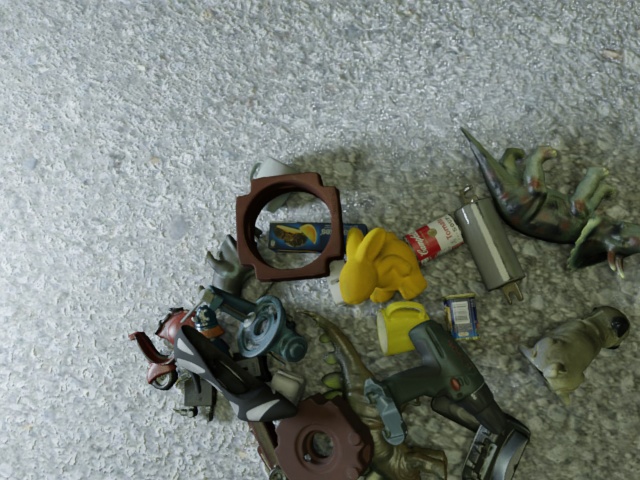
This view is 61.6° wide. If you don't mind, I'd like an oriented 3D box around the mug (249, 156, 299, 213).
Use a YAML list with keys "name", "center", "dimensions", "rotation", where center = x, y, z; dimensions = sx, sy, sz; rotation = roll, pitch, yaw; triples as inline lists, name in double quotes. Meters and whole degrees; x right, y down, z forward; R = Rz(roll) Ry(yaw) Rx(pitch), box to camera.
- name: "mug"
  center: [-0.109, -0.118, 1.136]
  dimensions: [0.110, 0.080, 0.107]
  rotation: [26, 91, 22]

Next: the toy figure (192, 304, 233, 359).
- name: "toy figure"
  center: [-0.213, 0.202, 1.047]
  dimensions: [0.058, 0.064, 0.154]
  rotation: [-21, 83, 33]

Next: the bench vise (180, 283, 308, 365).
- name: "bench vise"
  center: [-0.131, 0.140, 1.002]
  dimensions: [0.129, 0.240, 0.224]
  rotation: [-53, 34, 5]

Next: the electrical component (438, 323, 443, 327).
- name: "electrical component"
  center: [0.224, 0.208, 1.023]
  dimensions: [0.021, 0.063, 0.094]
  rotation: [-1, 70, 4]

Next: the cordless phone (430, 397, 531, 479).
- name: "cordless phone"
  center: [0.276, 0.367, 0.987]
  dimensions: [0.184, 0.088, 0.146]
  rotation: [24, 84, 24]

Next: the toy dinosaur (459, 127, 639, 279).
- name: "toy dinosaur"
  center: [0.425, -0.065, 1.023]
  dimensions: [0.405, 0.131, 0.192]
  rotation: [24, 83, 19]

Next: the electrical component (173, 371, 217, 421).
- name: "electrical component"
  center: [-0.253, 0.314, 1.090]
  dimensions: [0.078, 0.045, 0.102]
  rotation: [2, 79, 11]

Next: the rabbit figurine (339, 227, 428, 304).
- name: "rabbit figurine"
  center: [0.103, 0.055, 0.990]
  dimensions: [0.122, 0.173, 0.162]
  rotation: [4, 109, 47]

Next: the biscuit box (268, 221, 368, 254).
- name: "biscuit box"
  center: [-0.002, -0.003, 1.102]
  dimensions: [0.203, 0.062, 0.059]
  rotation: [1, 81, 9]

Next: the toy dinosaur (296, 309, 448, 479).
- name: "toy dinosaur"
  center: [0.097, 0.325, 1.004]
  dimensions: [0.199, 0.105, 0.471]
  rotation: [-24, 72, 7]

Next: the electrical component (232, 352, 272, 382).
- name: "electrical component"
  center: [-0.159, 0.261, 1.085]
  dimensions: [0.119, 0.047, 0.075]
  rotation: [-10, 77, 5]

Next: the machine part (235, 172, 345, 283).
- name: "machine part"
  center: [-0.056, -0.022, 1.037]
  dimensions: [0.201, 0.087, 0.201]
  rotation: [-6, 79, 7]

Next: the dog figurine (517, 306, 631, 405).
- name: "dog figurine"
  center: [0.462, 0.181, 0.940]
  dimensions: [0.190, 0.172, 0.121]
  rotation: [-37, 86, 8]

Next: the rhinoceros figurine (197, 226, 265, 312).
- name: "rhinoceros figurine"
  center: [-0.179, 0.056, 1.114]
  dimensions: [0.112, 0.073, 0.190]
  rotation: [18, 83, 14]

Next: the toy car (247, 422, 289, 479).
- name: "toy car"
  center: [-0.101, 0.384, 1.030]
  dimensions: [0.053, 0.089, 0.202]
  rotation: [-27, 78, 4]

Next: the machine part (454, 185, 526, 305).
- name: "machine part"
  center: [0.326, 0.009, 1.040]
  dimensions: [0.079, 0.079, 0.243]
  rotation: [-23, 77, 4]

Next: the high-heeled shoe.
- name: "high-heeled shoe"
  center: [-0.152, 0.230, 0.956]
  dimensions: [0.249, 0.086, 0.145]
  rotation: [5, 110, 23]

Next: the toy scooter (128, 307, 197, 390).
- name: "toy scooter"
  center: [-0.316, 0.205, 1.105]
  dimensions: [0.135, 0.075, 0.184]
  rotation: [37, 90, 7]

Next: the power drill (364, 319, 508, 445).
- name: "power drill"
  center: [0.193, 0.263, 0.912]
  dimensions: [0.207, 0.086, 0.232]
  rotation: [-23, 75, -22]

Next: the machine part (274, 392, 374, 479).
- name: "machine part"
  center: [0.003, 0.365, 0.957]
  dimensions: [0.180, 0.056, 0.179]
  rotation: [-2, 85, 22]
